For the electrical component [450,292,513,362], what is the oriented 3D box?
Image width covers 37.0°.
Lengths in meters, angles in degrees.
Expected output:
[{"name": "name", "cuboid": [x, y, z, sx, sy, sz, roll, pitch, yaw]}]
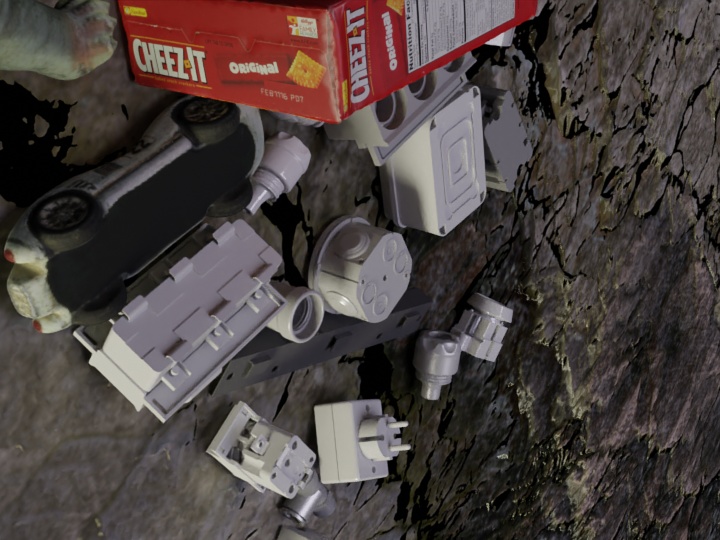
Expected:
[{"name": "electrical component", "cuboid": [0.121, 0.055, 1.060, 0.066, 0.048, 0.055, 20, 96, -56]}]

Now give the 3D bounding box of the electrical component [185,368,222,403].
[{"name": "electrical component", "cuboid": [-0.110, 0.056, 0.734, 0.078, 0.040, 0.040, -43, 137, -36]}]

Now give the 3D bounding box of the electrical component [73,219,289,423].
[{"name": "electrical component", "cuboid": [-0.108, 0.025, 0.686, 0.121, 0.079, 0.063, -44, 177, -35]}]

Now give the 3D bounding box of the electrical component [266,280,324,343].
[{"name": "electrical component", "cuboid": [-0.056, 0.028, 0.793, 0.040, 0.046, 0.040, -29, 127, -46]}]

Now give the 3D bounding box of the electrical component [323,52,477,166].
[{"name": "electrical component", "cuboid": [0.025, -0.145, 0.806, 0.121, 0.063, 0.078, -46, 127, -33]}]

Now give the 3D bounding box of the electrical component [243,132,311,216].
[{"name": "electrical component", "cuboid": [-0.063, -0.065, 0.751, 0.061, 0.035, 0.035, -56, 143, -19]}]

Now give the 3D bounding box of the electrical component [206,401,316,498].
[{"name": "electrical component", "cuboid": [-0.072, 0.138, 0.806, 0.042, 0.064, 0.081, -58, 144, -18]}]

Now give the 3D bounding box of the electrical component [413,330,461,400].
[{"name": "electrical component", "cuboid": [0.070, 0.090, 1.005, 0.043, 0.043, 0.062, -14, 117, -52]}]

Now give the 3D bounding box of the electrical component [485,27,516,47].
[{"name": "electrical component", "cuboid": [0.091, -0.213, 0.864, 0.080, 0.080, 0.051, -14, 122, -52]}]

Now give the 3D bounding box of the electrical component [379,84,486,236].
[{"name": "electrical component", "cuboid": [0.058, -0.095, 0.889, 0.078, 0.057, 0.113, -40, 135, -39]}]

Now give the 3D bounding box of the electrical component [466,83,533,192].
[{"name": "electrical component", "cuboid": [0.108, -0.118, 0.952, 0.050, 0.056, 0.089, -59, 144, -19]}]

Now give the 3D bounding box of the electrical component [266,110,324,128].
[{"name": "electrical component", "cuboid": [-0.048, -0.121, 0.740, 0.078, 0.040, 0.040, 38, 74, -55]}]

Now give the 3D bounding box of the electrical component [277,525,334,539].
[{"name": "electrical component", "cuboid": [-0.030, 0.257, 0.897, 0.050, 0.089, 0.055, 28, 82, -56]}]

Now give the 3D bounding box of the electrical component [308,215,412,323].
[{"name": "electrical component", "cuboid": [0.000, 0.000, 0.856, 0.080, 0.051, 0.080, -29, 127, -46]}]

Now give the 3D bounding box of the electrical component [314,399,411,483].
[{"name": "electrical component", "cuboid": [0.008, 0.140, 0.892, 0.047, 0.077, 0.065, 7, 74, -56]}]
